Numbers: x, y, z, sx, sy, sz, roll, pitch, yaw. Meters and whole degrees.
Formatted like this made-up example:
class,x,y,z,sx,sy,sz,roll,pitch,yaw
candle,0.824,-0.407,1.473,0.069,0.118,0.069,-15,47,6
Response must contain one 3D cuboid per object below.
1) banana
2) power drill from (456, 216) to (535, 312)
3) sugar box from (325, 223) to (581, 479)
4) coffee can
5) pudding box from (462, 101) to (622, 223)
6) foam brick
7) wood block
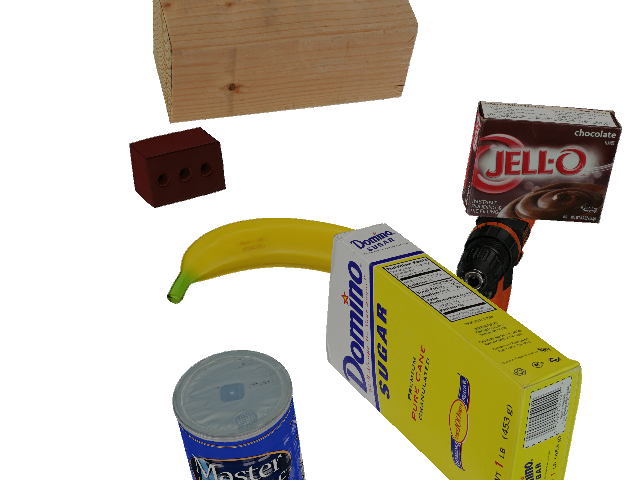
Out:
class,x,y,z,sx,sy,sz,roll,pitch,yaw
banana,-0.018,0.014,0.789,0.197,0.069,0.037,-2,-25,-15
power drill,0.167,0.062,1.073,0.057,0.188,0.184,17,29,18
sugar box,0.065,0.069,0.595,0.048,0.093,0.176,-14,31,-31
coffee can,-0.069,0.182,0.947,0.103,0.140,0.103,-4,38,3
pudding box,0.177,-0.063,0.864,0.113,0.090,0.039,2,35,-2
foam brick,-0.140,-0.072,1.041,0.078,0.053,0.051,-17,30,-22
wood block,-0.033,-0.171,0.909,0.206,0.090,0.091,-8,-34,-14
